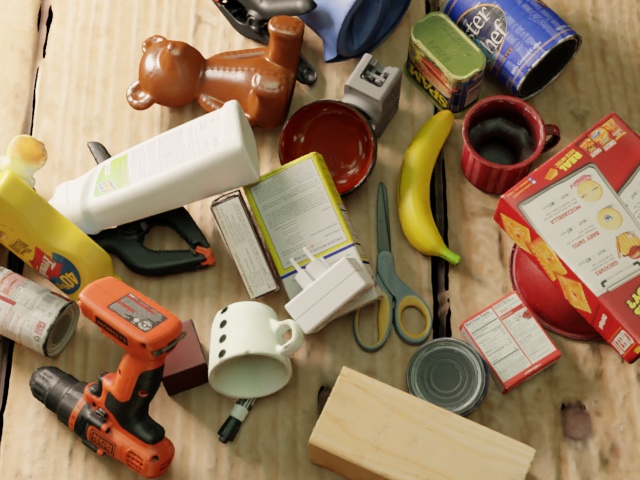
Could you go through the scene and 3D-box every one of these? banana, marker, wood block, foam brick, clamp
[{"bbox_3d":[0.122,-0.063,1.227,0.069,0.037,0.198,7,68,-14],"label":"banana"},{"bbox_3d":[-0.074,0.164,1.144,0.020,0.020,0.121,27,71,11],"label":"marker"},{"bbox_3d":[0.100,0.218,1.080,0.206,0.091,0.090,23,69,10],"label":"wood block"},{"bbox_3d":[-0.148,0.126,1.130,0.051,0.078,0.053,-18,69,-8],"label":"foam brick"},{"bbox_3d":[-0.064,-0.271,1.275,0.171,0.120,0.039,37,52,18],"label":"clamp"},{"bbox_3d":[-0.213,-0.024,1.215,0.210,0.036,0.164,14,69,11],"label":"clamp"}]

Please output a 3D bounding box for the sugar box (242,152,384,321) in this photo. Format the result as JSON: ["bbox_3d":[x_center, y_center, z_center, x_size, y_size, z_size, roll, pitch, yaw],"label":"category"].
[{"bbox_3d":[-0.008,0.002,1.167,0.093,0.048,0.176,-24,84,12],"label":"sugar box"}]

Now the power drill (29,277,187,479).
[{"bbox_3d":[-0.215,0.132,1.081,0.184,0.188,0.057,28,36,18],"label":"power drill"}]

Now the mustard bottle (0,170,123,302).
[{"bbox_3d":[-0.279,0.011,1.131,0.191,0.096,0.058,42,56,-18],"label":"mustard bottle"}]

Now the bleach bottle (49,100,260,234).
[{"bbox_3d":[-0.194,-0.068,1.174,0.251,0.068,0.102,-19,40,7],"label":"bleach bottle"}]

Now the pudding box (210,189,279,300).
[{"bbox_3d":[-0.081,0.004,1.151,0.039,0.090,0.113,-25,97,-2],"label":"pudding box"}]

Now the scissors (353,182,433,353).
[{"bbox_3d":[0.091,0.034,1.196,0.096,0.016,0.201,14,69,5],"label":"scissors"}]

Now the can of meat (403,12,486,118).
[{"bbox_3d":[0.148,-0.207,1.258,0.057,0.084,0.102,-37,72,-13],"label":"can of meat"}]

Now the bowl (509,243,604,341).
[{"bbox_3d":[0.292,0.026,1.174,0.162,0.055,0.162,0,67,1],"label":"bowl"}]

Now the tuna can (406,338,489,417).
[{"bbox_3d":[0.135,0.146,1.128,0.086,0.033,0.086,-3,77,13],"label":"tuna can"}]

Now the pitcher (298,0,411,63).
[{"bbox_3d":[-0.005,-0.347,1.293,0.149,0.145,0.243,-38,69,-22],"label":"pitcher"}]

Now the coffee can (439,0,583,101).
[{"bbox_3d":[0.224,-0.249,1.263,0.102,0.103,0.140,-37,72,-13],"label":"coffee can"}]

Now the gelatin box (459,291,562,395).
[{"bbox_3d":[0.205,0.110,1.155,0.073,0.030,0.089,-30,70,-9],"label":"gelatin box"}]

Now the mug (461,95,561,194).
[{"bbox_3d":[0.216,-0.107,1.216,0.117,0.081,0.093,-14,68,-4],"label":"mug"}]

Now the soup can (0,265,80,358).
[{"bbox_3d":[-0.322,0.077,1.159,0.102,0.068,0.068,24,70,10],"label":"soup can"}]

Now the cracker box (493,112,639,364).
[{"bbox_3d":[0.314,-0.004,1.117,0.164,0.072,0.214,-37,73,-12],"label":"cracker box"}]
